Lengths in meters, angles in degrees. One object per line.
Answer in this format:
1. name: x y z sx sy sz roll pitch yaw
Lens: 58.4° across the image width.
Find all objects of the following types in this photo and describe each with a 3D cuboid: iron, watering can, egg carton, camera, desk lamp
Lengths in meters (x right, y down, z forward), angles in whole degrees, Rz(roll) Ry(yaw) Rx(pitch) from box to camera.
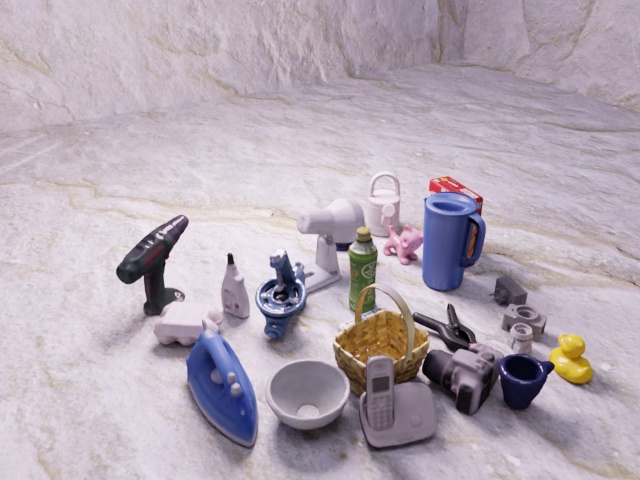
1. iron: -0.188 0.274 1.136 0.119 0.141 0.257 -16 34 -24
2. watering can: 0.197 -0.112 1.730 0.101 0.194 0.172 -14 33 -21
3. egg carton: -0.306 0.197 1.340 0.150 0.069 0.107 2 31 4
4. camera: 0.292 0.262 1.185 0.136 0.101 0.143 21 37 32
5. desk lamp: 0.014 0.005 1.516 0.204 0.214 0.117 -22 36 -31

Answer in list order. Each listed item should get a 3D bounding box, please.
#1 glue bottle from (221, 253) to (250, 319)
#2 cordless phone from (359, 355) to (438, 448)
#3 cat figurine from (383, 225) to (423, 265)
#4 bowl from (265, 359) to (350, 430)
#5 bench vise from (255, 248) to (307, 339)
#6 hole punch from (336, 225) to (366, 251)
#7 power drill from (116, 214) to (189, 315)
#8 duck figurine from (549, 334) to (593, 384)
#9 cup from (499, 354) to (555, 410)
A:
1. glue bottle: -0.209 0.106 1.390 0.077 0.173 0.037 20 36 31
2. cordless phone: 0.145 0.288 1.061 0.148 0.185 0.094 -9 31 -13
3. cat figurine: 0.240 0.000 1.614 0.067 0.118 0.127 -25 38 -35
4. bowl: -0.023 0.315 1.128 0.167 0.075 0.167 -1 31 1
5. bench vise: -0.093 0.096 1.359 0.121 0.220 0.207 -1 31 -1
6. hole punch: 0.086 -0.029 1.693 0.108 0.091 0.101 -4 31 -6
7. power drill: -0.398 0.069 1.422 0.075 0.208 0.230 15 34 25
8. duck figurine: 0.541 0.246 1.222 0.077 0.086 0.104 -10 32 -14
9. cup: 0.411 0.287 1.145 0.118 0.095 0.091 -10 32 -15
